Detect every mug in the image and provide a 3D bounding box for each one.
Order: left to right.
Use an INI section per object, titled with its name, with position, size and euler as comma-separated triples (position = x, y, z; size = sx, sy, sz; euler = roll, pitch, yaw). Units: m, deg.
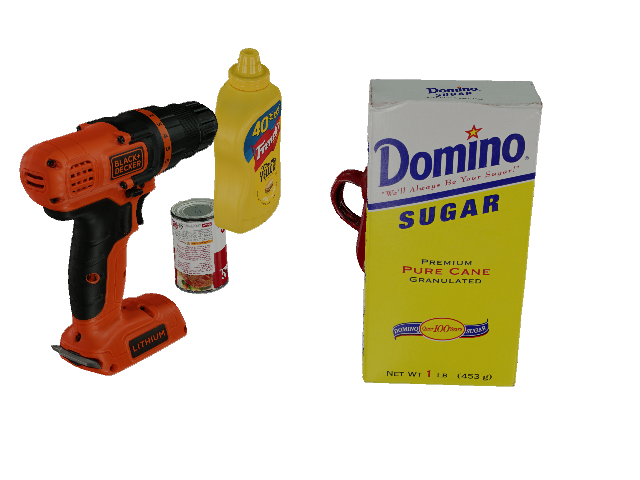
[mug]
position = 0.061, -0.016, 0.821
size = 0.117, 0.093, 0.081
euler = 22, -40, 12

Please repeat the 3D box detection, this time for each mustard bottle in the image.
[mustard bottle]
position = -0.074, -0.108, 1.100
size = 0.058, 0.192, 0.096
euler = 19, 39, 21

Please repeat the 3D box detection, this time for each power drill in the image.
[power drill]
position = -0.143, -0.006, 0.813
size = 0.057, 0.188, 0.184
euler = 15, 26, 34

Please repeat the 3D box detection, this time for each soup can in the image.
[soup can]
position = -0.151, 0.006, 1.329
size = 0.068, 0.102, 0.068
euler = -1, 25, 0

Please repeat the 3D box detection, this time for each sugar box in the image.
[sugar box]
position = 0.071, -0.002, 0.609
size = 0.093, 0.176, 0.048
euler = 1, 27, 2
